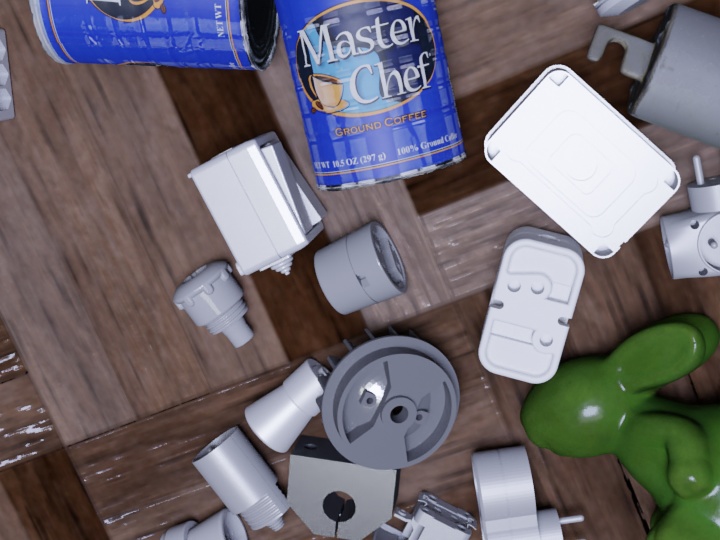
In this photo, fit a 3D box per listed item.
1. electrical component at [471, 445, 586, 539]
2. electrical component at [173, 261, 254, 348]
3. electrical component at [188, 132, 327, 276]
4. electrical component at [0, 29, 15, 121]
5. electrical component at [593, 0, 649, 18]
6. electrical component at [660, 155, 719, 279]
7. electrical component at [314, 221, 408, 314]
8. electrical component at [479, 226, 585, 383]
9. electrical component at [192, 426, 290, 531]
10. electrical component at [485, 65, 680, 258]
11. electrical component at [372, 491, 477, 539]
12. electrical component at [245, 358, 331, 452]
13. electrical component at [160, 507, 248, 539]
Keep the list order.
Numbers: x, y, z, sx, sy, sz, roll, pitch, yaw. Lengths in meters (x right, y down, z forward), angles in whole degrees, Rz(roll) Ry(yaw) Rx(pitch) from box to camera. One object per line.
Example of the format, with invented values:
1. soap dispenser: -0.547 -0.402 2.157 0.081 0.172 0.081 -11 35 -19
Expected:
1. electrical component: 0.127 0.193 0.779 0.074 0.052 0.138 -9 102 2
2. electrical component: -0.102 0.028 0.783 0.048 0.048 0.062 -32 103 15
3. electrical component: -0.064 -0.043 0.750 0.061 0.061 0.096 -25 98 14
4. electrical component: -0.298 -0.138 0.774 0.077 0.047 0.065 0 103 9
5. electrical component: 0.175 -0.196 0.666 0.080 0.080 0.051 -29 92 15
6. electrical component: 0.238 -0.039 0.710 0.077 0.044 0.079 -11 100 12
7. electrical component: 0.000 0.000 0.755 0.047 0.055 0.055 -24 98 18
8. electrical component: 0.117 0.022 0.737 0.054 0.059 0.095 15 105 6
9. electrical component: -0.085 0.163 0.812 0.043 0.043 0.081 -36 95 15
10. electrical component: 0.145 -0.072 0.711 0.113 0.057 0.078 42 106 -2
11. electrical component: 0.052 0.204 0.800 0.081 0.042 0.063 27 104 2
12. electrical component: -0.047 0.097 0.792 0.065 0.044 0.044 -43 93 11
13. electrical component: -0.120 0.213 0.829 0.055 0.045 0.045 -22 99 14
